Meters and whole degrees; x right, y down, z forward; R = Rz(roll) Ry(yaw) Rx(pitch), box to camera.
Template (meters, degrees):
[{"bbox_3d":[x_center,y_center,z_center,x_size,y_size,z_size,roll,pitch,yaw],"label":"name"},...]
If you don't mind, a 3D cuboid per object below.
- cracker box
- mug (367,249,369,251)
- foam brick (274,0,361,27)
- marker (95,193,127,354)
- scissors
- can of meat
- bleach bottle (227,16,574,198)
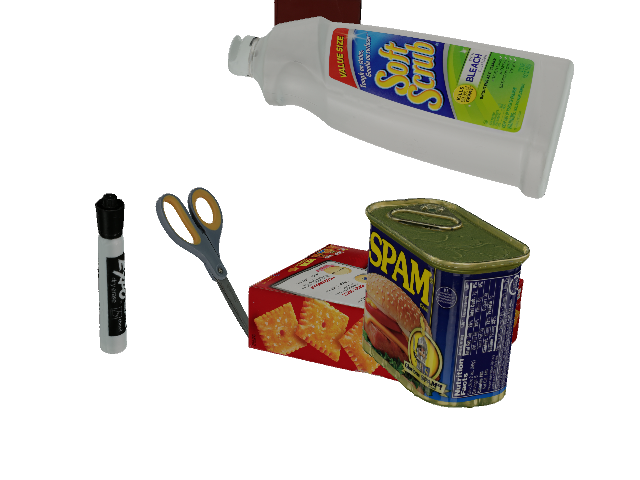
[{"bbox_3d":[0.063,0.070,1.007,0.214,0.072,0.163,10,18,26],"label":"cracker box"},{"bbox_3d":[0.107,0.059,1.270,0.117,0.081,0.093,2,23,-9],"label":"mug"},{"bbox_3d":[-0.003,-0.196,0.967,0.078,0.051,0.053,1,17,-3],"label":"foam brick"},{"bbox_3d":[-0.142,0.023,0.724,0.020,0.121,0.020,4,31,-3],"label":"marker"},{"bbox_3d":[-0.114,0.020,1.241,0.016,0.201,0.096,-28,16,41],"label":"scissors"},{"bbox_3d":[0.063,0.032,0.578,0.057,0.084,0.102,-6,22,-24],"label":"can of meat"},{"bbox_3d":[0.051,-0.107,0.783,0.251,0.102,0.068,13,-27,13],"label":"bleach bottle"}]
